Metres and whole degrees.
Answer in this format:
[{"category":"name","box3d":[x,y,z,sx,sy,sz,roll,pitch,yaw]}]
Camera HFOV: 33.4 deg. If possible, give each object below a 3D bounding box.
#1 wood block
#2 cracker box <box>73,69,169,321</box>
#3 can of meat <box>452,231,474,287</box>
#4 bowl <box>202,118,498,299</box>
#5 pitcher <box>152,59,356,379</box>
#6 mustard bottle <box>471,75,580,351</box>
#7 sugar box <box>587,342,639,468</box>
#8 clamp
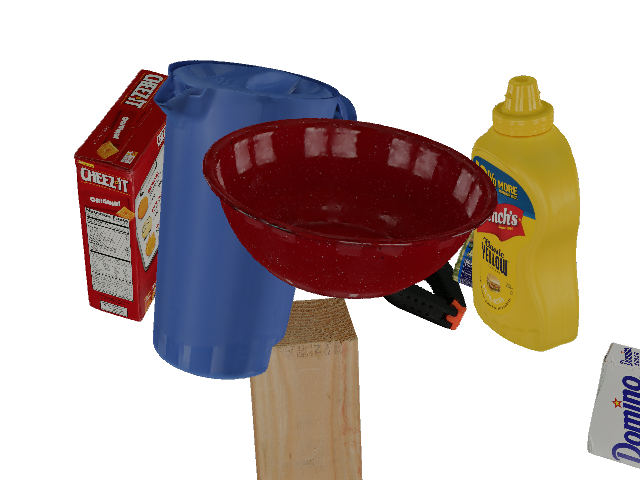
[{"category":"wood block","box3d":[-0.014,0.164,0.935,0.090,0.206,0.091,-5,21,-6]},{"category":"cracker box","box3d":[-0.193,-0.047,1.136,0.072,0.214,0.164,14,44,9]},{"category":"can of meat","box3d":[0.179,0.011,0.976,0.084,0.057,0.102,22,47,18]},{"category":"bowl","box3d":[0.014,-0.013,0.593,0.162,0.055,0.162,6,27,-3]},{"category":"pitcher","box3d":[-0.060,-0.018,0.862,0.149,0.243,0.145,10,18,3]},{"category":"mustard bottle","box3d":[0.143,-0.023,0.755,0.058,0.192,0.096,-15,29,-18]},{"category":"sugar box","box3d":[0.313,0.153,0.869,0.176,0.093,0.048,13,24,20]},{"category":"clamp","box3d":[0.073,0.022,1.173,0.164,0.036,0.210,-16,50,-33]}]
